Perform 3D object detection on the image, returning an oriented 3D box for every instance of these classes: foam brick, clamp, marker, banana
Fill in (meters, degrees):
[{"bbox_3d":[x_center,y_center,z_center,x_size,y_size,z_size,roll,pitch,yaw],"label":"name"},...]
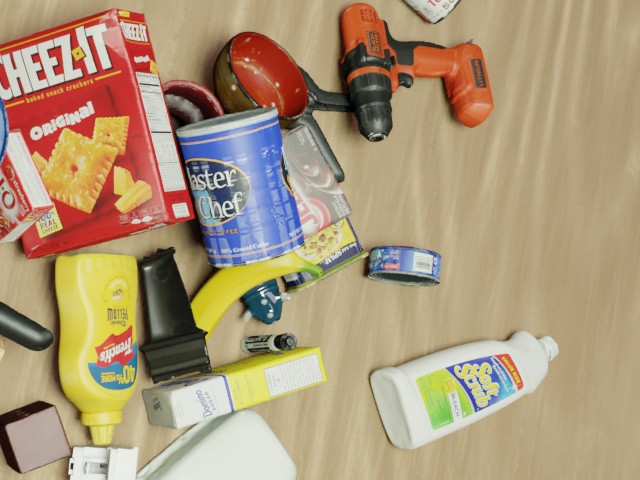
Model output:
[{"bbox_3d":[-0.283,0.192,1.044,0.052,0.078,0.051,-19,95,-27],"label":"foam brick"},{"bbox_3d":[-0.011,-0.159,1.239,0.171,0.039,0.120,42,57,-14],"label":"clamp"},{"bbox_3d":[-0.347,0.038,0.972,0.209,0.036,0.165,4,41,-49],"label":"clamp"},{"bbox_3d":[-0.055,0.110,1.141,0.020,0.121,0.020,3,82,-25],"label":"marker"},{"bbox_3d":[-0.093,0.063,1.131,0.198,0.037,0.070,-37,75,13],"label":"banana"}]

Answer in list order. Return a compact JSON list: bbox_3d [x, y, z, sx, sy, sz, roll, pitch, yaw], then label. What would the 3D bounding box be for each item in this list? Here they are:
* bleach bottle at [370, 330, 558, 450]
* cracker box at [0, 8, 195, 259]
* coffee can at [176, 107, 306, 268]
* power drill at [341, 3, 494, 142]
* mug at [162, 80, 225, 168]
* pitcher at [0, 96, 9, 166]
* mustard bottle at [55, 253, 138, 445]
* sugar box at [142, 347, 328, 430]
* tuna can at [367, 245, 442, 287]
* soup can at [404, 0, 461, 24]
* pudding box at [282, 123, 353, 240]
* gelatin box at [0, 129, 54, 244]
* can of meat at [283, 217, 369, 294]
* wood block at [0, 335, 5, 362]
[{"bbox_3d":[0.186,0.163,1.289,0.250,0.068,0.102,-19,93,-29],"label":"bleach bottle"},{"bbox_3d":[-0.233,-0.103,1.056,0.164,0.072,0.214,-13,92,17],"label":"cracker box"},{"bbox_3d":[-0.078,-0.054,1.071,0.102,0.103,0.140,-18,103,-27],"label":"coffee can"},{"bbox_3d":[0.115,-0.187,1.270,0.187,0.057,0.184,8,62,-29],"label":"power drill"},{"bbox_3d":[-0.148,-0.110,1.141,0.117,0.082,0.093,34,71,-19],"label":"mug"},{"bbox_3d":[-0.358,-0.087,0.944,0.149,0.243,0.145,-18,92,-27],"label":"pitcher"},{"bbox_3d":[-0.224,0.111,1.083,0.096,0.058,0.191,6,81,-63],"label":"mustard bottle"},{"bbox_3d":[-0.091,0.154,1.135,0.175,0.093,0.048,-11,89,-27],"label":"sugar box"},{"bbox_3d":[0.099,0.031,1.246,0.086,0.086,0.034,11,78,-25],"label":"tuna can"},{"bbox_3d":[0.122,-0.321,1.305,0.102,0.069,0.068,38,70,-19],"label":"soup can"},{"bbox_3d":[-0.030,-0.056,1.152,0.090,0.039,0.113,-29,96,-11],"label":"pudding box"},{"bbox_3d":[-0.302,-0.051,1.027,0.030,0.073,0.089,-15,75,-53],"label":"gelatin box"},{"bbox_3d":[-0.008,0.002,1.213,0.102,0.058,0.084,-28,95,-27],"label":"can of meat"},{"bbox_3d":[-0.406,0.093,0.975,0.205,0.090,0.091,25,91,-22],"label":"wood block"}]
